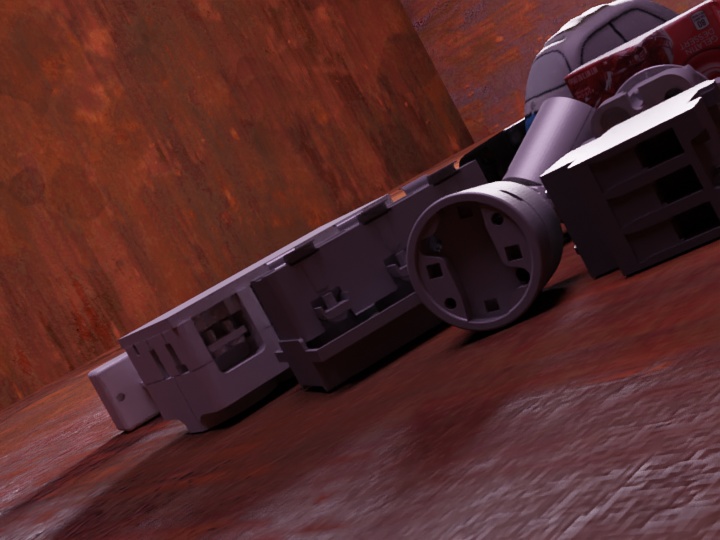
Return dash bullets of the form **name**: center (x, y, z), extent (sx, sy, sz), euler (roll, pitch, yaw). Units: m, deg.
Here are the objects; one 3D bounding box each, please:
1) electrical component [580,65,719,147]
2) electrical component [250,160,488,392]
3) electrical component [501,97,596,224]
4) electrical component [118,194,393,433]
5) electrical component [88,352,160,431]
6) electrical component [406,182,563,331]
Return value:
- **electrical component**: center (0.146, -0.067, 0.519), extent (0.078, 0.058, 0.057), euler (-26, 8, 27)
- **electrical component**: center (0.014, 0.000, 0.516), extent (0.121, 0.063, 0.079), euler (-30, 5, -18)
- **electrical component**: center (0.097, -0.044, 0.557), extent (0.081, 0.043, 0.043), euler (-61, 14, -14)
- **electrical component**: center (-0.045, 0.025, 0.602), extent (0.150, 0.061, 0.089), euler (-31, 5, -30)
- **electrical component**: center (-0.134, 0.070, 0.739), extent (0.083, 0.047, 0.076), euler (-30, 5, -23)
- **electrical component**: center (0.053, -0.008, 0.436), extent (0.055, 0.055, 0.047), euler (-26, 1, 27)
